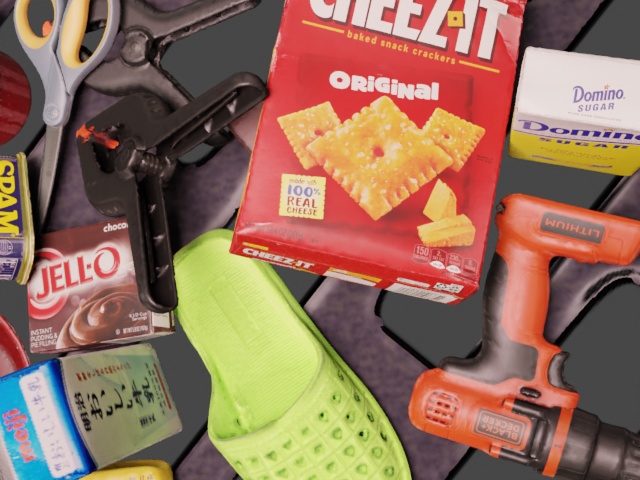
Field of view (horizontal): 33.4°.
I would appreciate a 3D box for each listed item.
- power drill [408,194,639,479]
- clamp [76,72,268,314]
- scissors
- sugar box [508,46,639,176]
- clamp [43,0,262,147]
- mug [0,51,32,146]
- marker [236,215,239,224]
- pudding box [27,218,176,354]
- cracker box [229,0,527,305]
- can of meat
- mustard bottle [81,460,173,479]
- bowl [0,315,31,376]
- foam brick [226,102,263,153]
[{"bbox_3d":[0.170,0.071,0.743,0.184,0.057,0.187,15,91,11],"label":"power drill"},{"bbox_3d":[-0.115,-0.061,0.746,0.210,0.036,0.164,38,103,52],"label":"clamp"},{"bbox_3d":[-0.214,-0.112,0.817,0.096,0.016,0.202,30,103,17],"label":"scissors"},{"bbox_3d":[0.171,-0.078,0.687,0.093,0.176,0.048,9,90,10],"label":"sugar box"},{"bbox_3d":[-0.131,-0.135,0.816,0.172,0.039,0.120,4,85,17],"label":"clamp"},{"bbox_3d":[-0.272,-0.125,0.819,0.093,0.081,0.117,12,91,10],"label":"mug"},{"bbox_3d":[-0.005,0.001,0.798,0.121,0.020,0.020,16,91,11],"label":"marker"},{"bbox_3d":[-0.166,0.035,0.801,0.114,0.039,0.090,-10,78,21],"label":"pudding box"},{"bbox_3d":[0.041,-0.079,0.722,0.164,0.072,0.213,13,76,-6],"label":"cracker box"},{"bbox_3d":[-0.263,-0.018,0.795,0.083,0.058,0.102,2,56,-26],"label":"can of meat"},{"bbox_3d":[-0.149,0.265,0.797,0.096,0.058,0.191,-7,87,11],"label":"mustard bottle"},{"bbox_3d":[-0.286,0.117,0.828,0.162,0.055,0.162,0,88,10],"label":"bowl"},{"bbox_3d":[-0.021,-0.071,0.786,0.051,0.053,0.078,-42,83,7],"label":"foam brick"}]
